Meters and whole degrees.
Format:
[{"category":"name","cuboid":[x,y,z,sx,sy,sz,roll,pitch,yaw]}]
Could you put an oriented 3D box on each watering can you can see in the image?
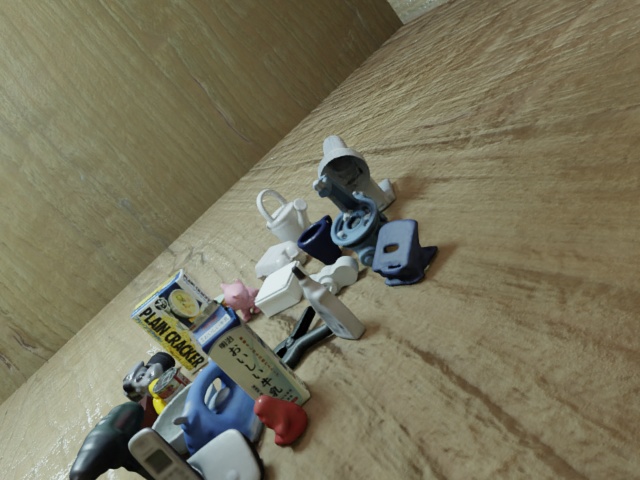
[{"category":"watering can","cuboid":[-0.094,-0.064,1.589,0.172,0.194,0.101,-32,21,25]}]

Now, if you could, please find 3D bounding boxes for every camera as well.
[{"category":"camera","cuboid":[-0.427,0.345,1.470,0.143,0.101,0.137,-27,23,36]}]

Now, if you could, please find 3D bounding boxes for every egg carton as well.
[{"category":"egg carton","cuboid":[-0.105,0.060,1.527,0.150,0.069,0.107,-18,30,50]}]

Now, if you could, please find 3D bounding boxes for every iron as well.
[{"category":"iron","cuboid":[-0.180,0.288,1.047,0.118,0.142,0.258,-33,20,23]}]

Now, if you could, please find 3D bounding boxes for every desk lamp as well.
[{"category":"desk lamp","cuboid":[0.083,-0.154,1.413,0.118,0.214,0.203,-36,19,16]}]

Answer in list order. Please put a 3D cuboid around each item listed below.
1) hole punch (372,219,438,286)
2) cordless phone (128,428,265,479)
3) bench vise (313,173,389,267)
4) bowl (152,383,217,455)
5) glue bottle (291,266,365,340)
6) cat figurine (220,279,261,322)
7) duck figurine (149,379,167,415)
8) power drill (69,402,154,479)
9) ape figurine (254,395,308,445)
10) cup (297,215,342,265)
[{"category":"hole punch","cuboid":[0.150,0.024,1.073,0.108,0.091,0.101,-14,33,54]},{"category":"cordless phone","cuboid":[-0.190,0.339,0.882,0.147,0.185,0.094,-41,19,1]},{"category":"bench vise","cuboid":[0.057,-0.063,1.247,0.121,0.220,0.207,-39,19,7]},{"category":"bowl","cuboid":[-0.253,0.361,1.131,0.167,0.075,0.167,-36,19,15]},{"category":"glue bottle","cuboid":[0.007,0.110,1.031,0.037,0.173,0.078,-49,20,-22]},{"category":"cat figurine","cuboid":[-0.202,0.141,1.460,0.067,0.118,0.127,-37,19,13]},{"category":"duck figurine","cuboid":[-0.360,0.360,1.329,0.104,0.086,0.077,-27,23,35]},{"category":"power drill","cuboid":[-0.318,0.388,0.988,0.075,0.209,0.229,-39,19,6]},{"category":"ape figurine","cuboid":[-0.070,0.284,0.917,0.076,0.092,0.077,-40,19,3]},{"category":"cup","cuboid":[0.013,0.005,1.379,0.091,0.095,0.118,-17,30,50]}]
